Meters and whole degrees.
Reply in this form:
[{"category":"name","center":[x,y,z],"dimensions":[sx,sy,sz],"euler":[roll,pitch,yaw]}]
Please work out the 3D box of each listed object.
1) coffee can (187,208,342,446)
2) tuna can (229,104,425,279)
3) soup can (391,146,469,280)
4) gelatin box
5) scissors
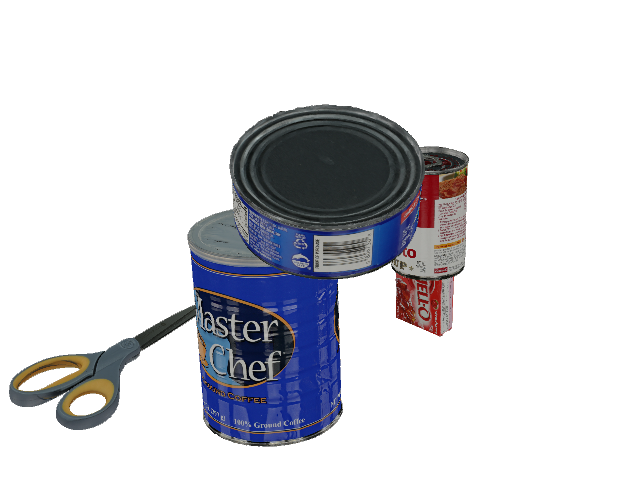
[{"category":"coffee can","center":[-0.037,0.057,0.749],"dimensions":[0.103,0.140,0.103],"euler":[-2,21,0]},{"category":"tuna can","center":[0.003,-0.022,0.478],"dimensions":[0.086,0.034,0.086],"euler":[0,43,0]},{"category":"soup can","center":[0.095,-0.024,0.935],"dimensions":[0.068,0.102,0.068],"euler":[-1,23,0]},{"category":"gelatin box","center":[0.130,0.067,1.348],"dimensions":[0.073,0.089,0.030],"euler":[21,35,39]},{"category":"scissors","center":[-0.158,0.104,0.895],"dimensions":[0.201,0.016,0.096],"euler":[-18,38,-34]}]
